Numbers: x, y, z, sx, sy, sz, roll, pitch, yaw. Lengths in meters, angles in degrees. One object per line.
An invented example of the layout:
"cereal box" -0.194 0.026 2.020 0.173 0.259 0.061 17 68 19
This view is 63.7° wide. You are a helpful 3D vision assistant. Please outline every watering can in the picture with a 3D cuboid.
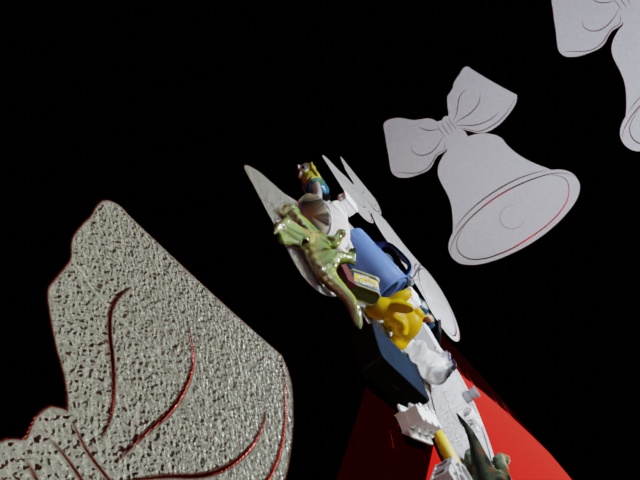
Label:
"watering can" 0.005 -0.080 1.588 0.222 0.103 0.354 32 26 -56

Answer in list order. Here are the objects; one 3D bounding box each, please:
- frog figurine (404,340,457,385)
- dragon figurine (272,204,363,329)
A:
"frog figurine" 0.331 0.384 1.626 0.159 0.120 0.140 16 28 -2
"dragon figurine" -0.024 0.036 1.299 0.241 0.120 0.419 26 25 -28
